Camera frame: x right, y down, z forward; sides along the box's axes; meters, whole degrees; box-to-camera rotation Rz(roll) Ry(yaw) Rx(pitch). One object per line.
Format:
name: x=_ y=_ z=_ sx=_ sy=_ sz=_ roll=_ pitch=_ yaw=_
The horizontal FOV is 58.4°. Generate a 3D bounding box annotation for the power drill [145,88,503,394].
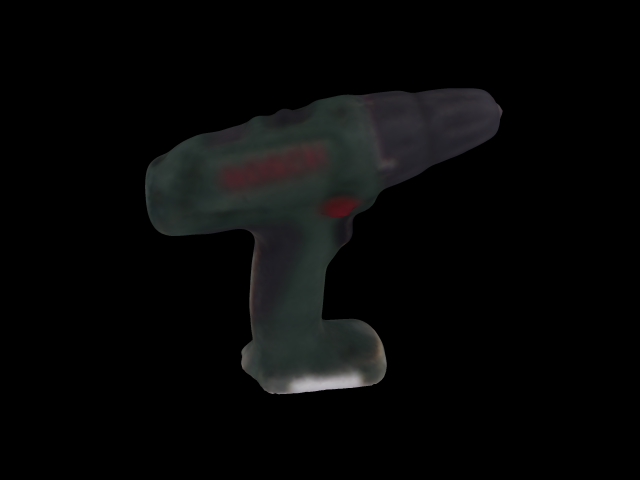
power drill: x=0.004 y=0.001 z=0.400 sx=0.229 sy=0.208 sz=0.075 roll=-4 pitch=28 yaw=-7
